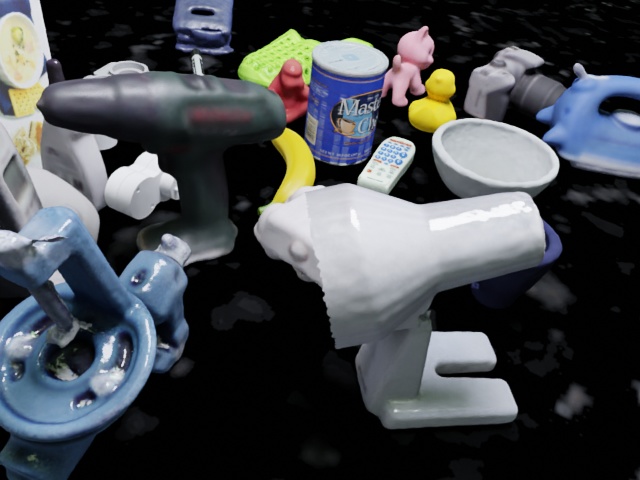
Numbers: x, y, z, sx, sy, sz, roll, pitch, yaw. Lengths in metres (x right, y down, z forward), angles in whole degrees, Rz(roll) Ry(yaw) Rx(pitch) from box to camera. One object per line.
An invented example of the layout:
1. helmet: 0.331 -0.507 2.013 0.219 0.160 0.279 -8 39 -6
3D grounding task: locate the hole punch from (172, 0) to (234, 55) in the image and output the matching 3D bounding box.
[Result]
1. hole punch: -0.209 -0.398 1.041 0.109 0.091 0.101 2 40 -7

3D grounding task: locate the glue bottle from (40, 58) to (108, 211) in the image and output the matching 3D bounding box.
1. glue bottle: -0.277 -0.115 0.630 0.078 0.173 0.037 22 42 16

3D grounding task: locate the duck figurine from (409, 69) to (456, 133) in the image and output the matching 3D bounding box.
1. duck figurine: 0.186 -0.228 0.915 0.077 0.086 0.105 23 42 17

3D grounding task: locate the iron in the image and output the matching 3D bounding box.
1. iron: 0.474 -0.181 0.867 0.258 0.141 0.118 11 40 2

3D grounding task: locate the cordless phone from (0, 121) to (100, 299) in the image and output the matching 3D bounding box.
1. cordless phone: -0.272 -0.044 0.538 0.094 0.185 0.147 -1 41 -11

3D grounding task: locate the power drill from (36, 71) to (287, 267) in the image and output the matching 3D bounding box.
1. power drill: -0.143 -0.072 0.576 0.230 0.208 0.075 -19 47 -29

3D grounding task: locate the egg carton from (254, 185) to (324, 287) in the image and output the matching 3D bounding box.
1. egg carton: 0.006 0.002 0.623 0.150 0.069 0.107 31 45 25

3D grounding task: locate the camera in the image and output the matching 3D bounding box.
1. camera: 0.339 -0.255 0.963 0.136 0.101 0.143 36 47 29

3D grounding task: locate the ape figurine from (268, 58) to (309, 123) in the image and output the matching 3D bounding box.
1. ape figurine: -0.047 -0.230 0.870 0.078 0.092 0.076 2 40 -7

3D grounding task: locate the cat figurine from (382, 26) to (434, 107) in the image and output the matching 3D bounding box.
1. cat figurine: 0.152 -0.307 0.977 0.067 0.118 0.128 27 43 21

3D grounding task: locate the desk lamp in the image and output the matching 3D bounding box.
1. desk lamp: 0.080 0.051 0.466 0.203 0.213 0.117 0 40 -9

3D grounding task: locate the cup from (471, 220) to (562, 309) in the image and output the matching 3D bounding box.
1. cup: 0.184 0.021 0.613 0.117 0.095 0.092 28 44 21

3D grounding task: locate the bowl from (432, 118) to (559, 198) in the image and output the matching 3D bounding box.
1. bowl: 0.226 -0.093 0.771 0.167 0.075 0.167 5 40 -4

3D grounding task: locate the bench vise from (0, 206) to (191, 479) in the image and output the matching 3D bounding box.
1. bench vise: -0.173 0.045 0.423 0.121 0.220 0.207 7 40 -2
